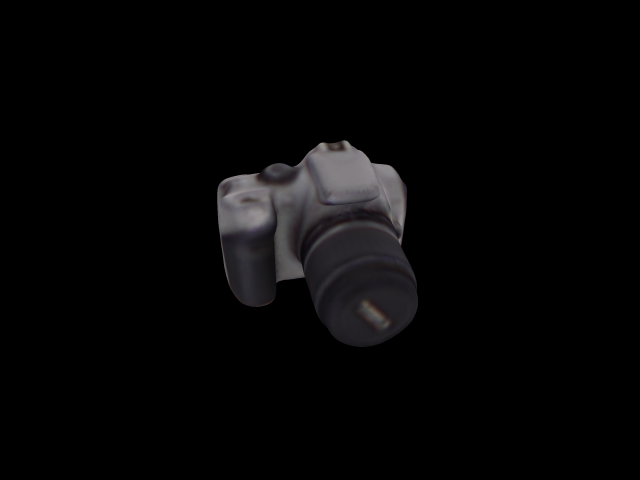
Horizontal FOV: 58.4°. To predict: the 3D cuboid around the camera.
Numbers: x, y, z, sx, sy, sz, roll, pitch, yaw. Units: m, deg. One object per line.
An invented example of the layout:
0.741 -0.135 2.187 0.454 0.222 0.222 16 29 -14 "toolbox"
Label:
0.004 0.001 0.400 0.143 0.101 0.136 -8 39 -10 "camera"
